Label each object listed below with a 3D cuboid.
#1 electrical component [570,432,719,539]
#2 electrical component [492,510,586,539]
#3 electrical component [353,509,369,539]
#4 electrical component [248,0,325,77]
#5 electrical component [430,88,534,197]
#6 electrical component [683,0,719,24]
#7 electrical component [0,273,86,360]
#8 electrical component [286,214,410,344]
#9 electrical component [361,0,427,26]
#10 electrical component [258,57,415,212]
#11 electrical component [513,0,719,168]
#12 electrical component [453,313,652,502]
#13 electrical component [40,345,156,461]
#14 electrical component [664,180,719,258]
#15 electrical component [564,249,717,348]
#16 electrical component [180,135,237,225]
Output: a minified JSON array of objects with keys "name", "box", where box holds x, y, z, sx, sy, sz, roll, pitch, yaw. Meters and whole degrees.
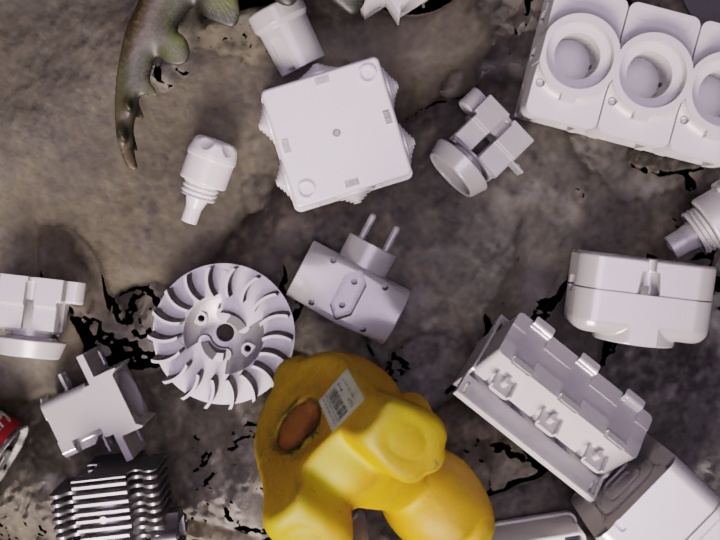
[{"name":"electrical component","box":[0.198,0.163,0.734,0.057,0.113,0.078,44,93,0]},{"name":"electrical component","box":[0.111,0.237,0.767,0.109,0.056,0.108,-9,94,0]},{"name":"electrical component","box":[-0.015,0.220,0.731,0.079,0.121,0.063,-44,96,2]},{"name":"electrical component","box":[-0.050,-0.162,0.747,0.040,0.040,0.046,-26,100,1]},{"name":"electrical component","box":[0.083,-0.084,0.751,0.055,0.048,0.066,-44,93,-5]},{"name":"electrical component","box":[0.283,-0.209,0.747,0.099,0.064,0.099,-1,94,-15]},{"name":"electrical component","box":[-0.229,0.033,0.755,0.066,0.048,0.055,6,86,-1]},{"name":"electrical component","box":[0.000,0.000,0.756,0.077,0.043,0.079,28,93,-2]},{"name":"electrical component","box":[0.029,-0.211,0.743,0.081,0.042,0.063,-33,90,1]},{"name":"electrical component","box":[-0.016,-0.094,0.747,0.100,0.048,0.099,-17,93,0]},{"name":"electrical component","box":[0.193,-0.131,0.740,0.150,0.061,0.089,14,94,-2]},{"name":"electrical component","box":[0.136,0.090,0.747,0.121,0.063,0.078,38,52,-3]},{"name":"electrical component","box":[-0.187,0.099,0.762,0.064,0.042,0.081,-25,93,5]},{"name":"electrical component","box":[0.246,-0.031,0.757,0.062,0.048,0.048,-32,94,8]},{"name":"electrical component","box":[0.195,0.021,0.754,0.095,0.053,0.059,7,94,-1]},{"name":"electrical component","box":[-0.110,-0.062,0.755,0.035,0.035,0.061,20,96,-2]}]
